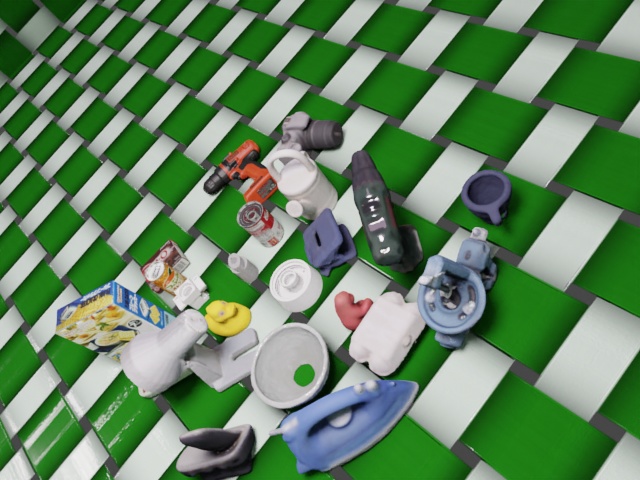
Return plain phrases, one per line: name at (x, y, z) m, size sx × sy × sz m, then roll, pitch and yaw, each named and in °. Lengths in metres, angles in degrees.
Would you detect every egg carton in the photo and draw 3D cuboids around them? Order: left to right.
egg carton at (0.127, 0.173, 1.062) m, size 0.107 × 0.070 × 0.150 m, roll 25°, pitch 76°, yaw 38°

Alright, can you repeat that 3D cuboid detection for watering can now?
watering can at (-0.042, -0.128, 1.262) m, size 0.101 × 0.195 × 0.172 m, roll -31°, pitch 51°, yaw 10°

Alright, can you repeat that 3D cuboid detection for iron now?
iron at (0.039, 0.295, 0.989) m, size 0.258 × 0.142 × 0.118 m, roll -33°, pitch 51°, yaw 8°

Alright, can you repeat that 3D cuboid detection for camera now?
camera at (-0.024, -0.247, 1.387) m, size 0.136 × 0.101 × 0.143 m, roll 5°, pitch 64°, yaw 32°

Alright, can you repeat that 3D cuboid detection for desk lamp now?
desk lamp at (-0.256, 0.225, 1.152) m, size 0.203 × 0.214 × 0.117 m, roll -32°, pitch 51°, yaw 9°

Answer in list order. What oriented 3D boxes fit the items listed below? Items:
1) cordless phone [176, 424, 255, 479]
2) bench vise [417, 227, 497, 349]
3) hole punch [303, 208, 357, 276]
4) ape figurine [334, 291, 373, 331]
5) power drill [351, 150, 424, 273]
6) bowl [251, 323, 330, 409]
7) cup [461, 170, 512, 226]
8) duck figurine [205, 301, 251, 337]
cordless phone at (-0.218, 0.379, 1.054) m, size 0.147 × 0.186 × 0.094 m, roll -24°, pitch 52°, yaw 15°
bench vise at (0.222, 0.059, 0.981) m, size 0.121 × 0.220 × 0.207 m, roll -4°, pitch 60°, yaw 28°
hole punch at (0.011, 0.004, 1.218) m, size 0.101 × 0.091 × 0.108 m, roll -30°, pitch 51°, yaw 10°
ape figurine at (0.058, 0.130, 1.113) m, size 0.077 × 0.092 × 0.076 m, roll 14°, pitch 69°, yaw 35°
power drill at (0.125, -0.035, 1.101) m, size 0.075 × 0.209 × 0.229 m, roll -22°, pitch 53°, yaw 16°
bowl at (-0.047, 0.250, 1.109) m, size 0.167 × 0.075 × 0.167 m, roll -14°, pitch 56°, yaw 22°
cup at (0.325, -0.062, 1.079) m, size 0.091 × 0.095 × 0.117 m, roll -22°, pitch 53°, yaw 17°
duck figurine at (-0.214, 0.163, 1.250) m, size 0.104 × 0.086 × 0.077 m, roll -12°, pitch 56°, yaw 23°
